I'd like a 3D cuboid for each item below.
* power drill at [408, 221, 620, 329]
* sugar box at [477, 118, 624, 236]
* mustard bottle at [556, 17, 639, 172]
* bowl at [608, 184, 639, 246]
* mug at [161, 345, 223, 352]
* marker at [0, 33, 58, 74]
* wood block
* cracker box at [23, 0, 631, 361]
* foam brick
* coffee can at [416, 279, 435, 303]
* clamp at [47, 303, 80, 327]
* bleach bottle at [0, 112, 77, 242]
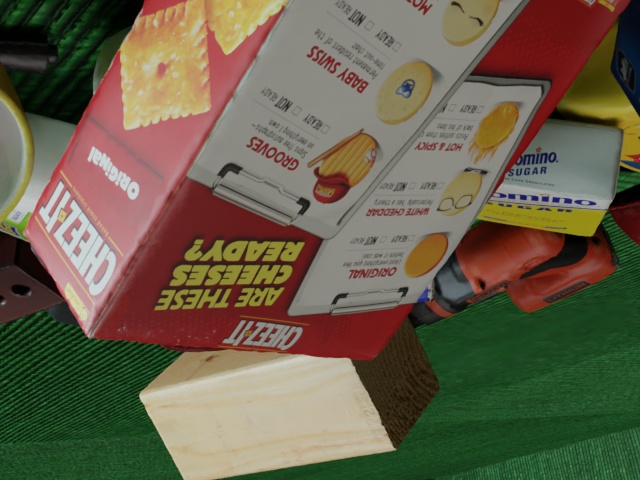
[{"bbox_3d":[0.142,0.029,0.856,0.185,0.057,0.187,-30,163,34],"label":"power drill"},{"bbox_3d":[0.129,-0.037,0.648,0.093,0.048,0.176,9,178,13],"label":"sugar box"},{"bbox_3d":[0.209,-0.076,0.631,0.096,0.058,0.191,-15,162,26],"label":"mustard bottle"},{"bbox_3d":[0.279,-0.025,0.741,0.162,0.055,0.162,-19,-179,0],"label":"bowl"},{"bbox_3d":[-0.065,0.029,0.781,0.117,0.081,0.093,-17,161,24],"label":"mug"},{"bbox_3d":[-0.177,-0.087,0.474,0.120,0.020,0.020,0,160,-27],"label":"marker"},{"bbox_3d":[-0.026,0.117,0.829,0.206,0.090,0.090,-17,-165,35],"label":"wood block"},{"bbox_3d":[0.010,-0.059,0.408,0.163,0.072,0.214,12,118,-48],"label":"cracker box"},{"bbox_3d":[-0.211,0.019,0.706,0.078,0.051,0.053,-19,142,23],"label":"foam brick"},{"bbox_3d":[-0.005,0.001,0.691,0.140,0.103,0.103,-9,162,-1],"label":"coffee can"},{"bbox_3d":[-0.190,0.039,0.828,0.120,0.039,0.172,5,157,-8],"label":"clamp"},{"bbox_3d":[-0.119,-0.023,0.550,0.250,0.068,0.103,21,156,-21],"label":"bleach bottle"}]
